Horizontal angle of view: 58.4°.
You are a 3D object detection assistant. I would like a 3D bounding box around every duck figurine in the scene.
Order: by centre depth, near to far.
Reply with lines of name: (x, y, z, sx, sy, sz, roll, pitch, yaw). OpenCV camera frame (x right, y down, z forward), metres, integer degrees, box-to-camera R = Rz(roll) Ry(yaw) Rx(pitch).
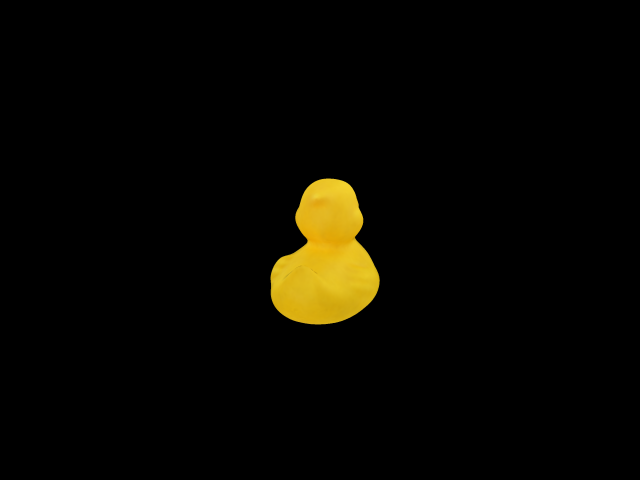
duck figurine: (0.004, 0.001, 0.400, 0.077, 0.086, 0.105, 8, 26, 18)
